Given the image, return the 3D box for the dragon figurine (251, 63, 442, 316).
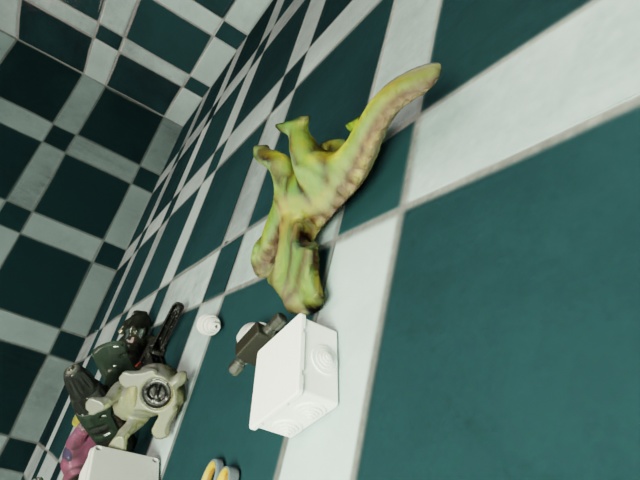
[{"bbox_3d":[0.002,-0.031,0.624,0.407,0.122,0.245,-18,67,62],"label":"dragon figurine"}]
